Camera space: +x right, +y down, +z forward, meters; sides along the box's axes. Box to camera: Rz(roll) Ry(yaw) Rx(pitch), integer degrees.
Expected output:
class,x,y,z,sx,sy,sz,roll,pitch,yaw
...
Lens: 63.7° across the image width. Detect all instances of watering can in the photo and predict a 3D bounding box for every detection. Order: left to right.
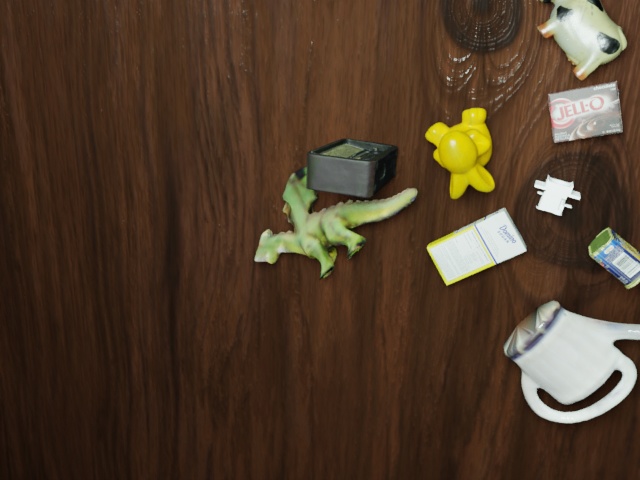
class,x,y,z,sx,sy,sz,roll,pitch,yaw
watering can,0.506,0.203,0.982,0.226,0.342,0.105,41,25,11

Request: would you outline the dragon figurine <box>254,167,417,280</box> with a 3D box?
class,x,y,z,sx,sy,sz,roll,pitch,yaw
dragon figurine,0.003,-0.058,1.151,0.405,0.245,0.123,-43,-14,24
